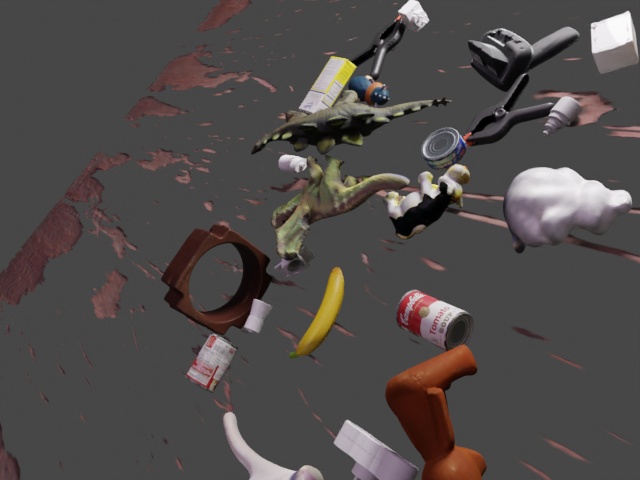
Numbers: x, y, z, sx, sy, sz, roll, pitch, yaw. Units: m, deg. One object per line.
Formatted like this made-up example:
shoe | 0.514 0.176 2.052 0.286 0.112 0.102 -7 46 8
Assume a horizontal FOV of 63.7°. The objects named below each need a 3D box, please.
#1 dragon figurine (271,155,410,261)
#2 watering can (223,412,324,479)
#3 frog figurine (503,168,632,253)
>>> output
dragon figurine | 0.003 -0.054 1.073 0.244 0.121 0.412 -56 26 -7
watering can | -0.085 0.403 0.781 0.222 0.102 0.356 -28 42 21
frog figurine | 0.359 -0.050 0.757 0.140 0.121 0.158 -46 22 -30
